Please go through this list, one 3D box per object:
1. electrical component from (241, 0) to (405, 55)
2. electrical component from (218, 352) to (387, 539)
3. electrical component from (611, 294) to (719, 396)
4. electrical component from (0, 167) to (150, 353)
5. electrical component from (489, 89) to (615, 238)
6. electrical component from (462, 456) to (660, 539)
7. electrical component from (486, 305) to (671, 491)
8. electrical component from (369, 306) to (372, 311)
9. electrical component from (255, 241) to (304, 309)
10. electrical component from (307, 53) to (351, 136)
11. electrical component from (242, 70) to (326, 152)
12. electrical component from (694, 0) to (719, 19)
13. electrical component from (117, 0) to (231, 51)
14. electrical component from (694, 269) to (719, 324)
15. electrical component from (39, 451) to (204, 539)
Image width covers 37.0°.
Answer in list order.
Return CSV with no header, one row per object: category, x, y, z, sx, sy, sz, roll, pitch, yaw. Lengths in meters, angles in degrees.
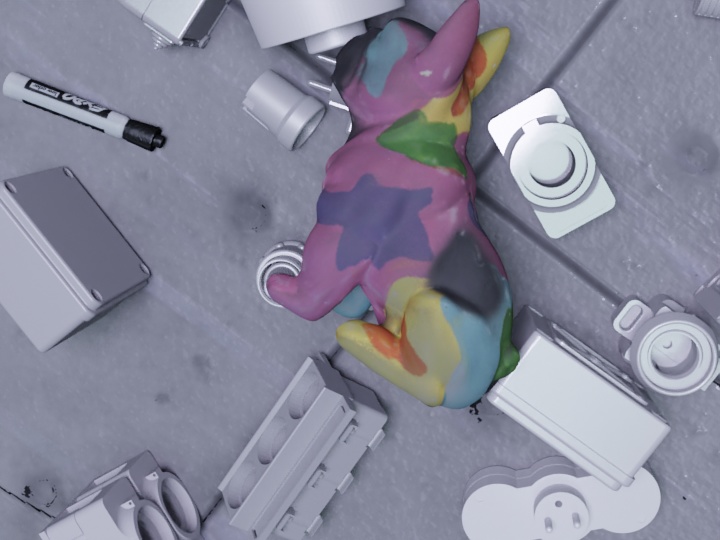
electrical component,-0.022,-0.175,0.699,0.108,0.108,0.060,-15,104,9
electrical component,-0.040,0.131,0.769,0.063,0.078,0.121,28,103,-28
electrical component,0.211,0.053,0.732,0.078,0.057,0.058,36,102,0
electrical component,-0.214,-0.011,0.747,0.056,0.108,0.108,-37,94,14
electrical component,0.128,-0.072,0.722,0.050,0.055,0.089,-29,95,11
electrical component,0.140,0.166,0.752,0.138,0.073,0.052,-12,98,9
electrical component,0.141,0.082,0.720,0.109,0.108,0.056,36,99,0
electrical component,0.000,0.000,0.757,0.040,0.040,0.078,-34,94,11
electrical component,-0.053,0.007,0.753,0.048,0.062,0.048,1,100,7
electrical component,0.003,-0.125,0.732,0.077,0.047,0.065,20,101,3
electrical component,-0.053,-0.111,0.746,0.046,0.040,0.040,38,102,4
electrical component,0.252,-0.181,0.694,0.081,0.043,0.043,11,101,5
electrical component,-0.121,-0.195,0.727,0.061,0.061,0.096,35,102,0
electrical component,0.269,0.019,0.691,0.057,0.113,0.078,45,102,1
electrical component,-0.139,0.235,0.781,0.060,0.105,0.186,-29,95,11
